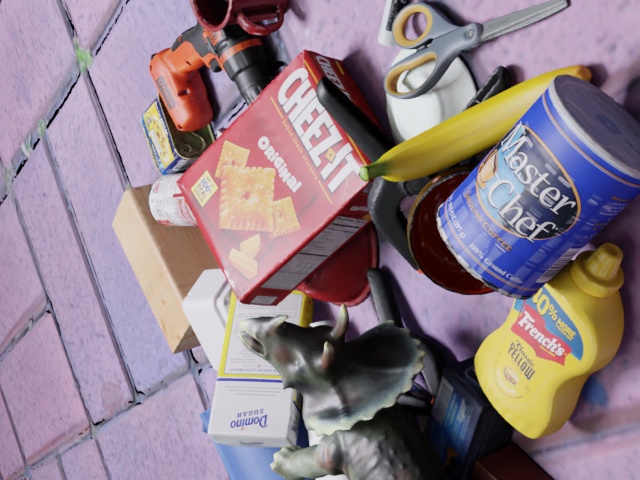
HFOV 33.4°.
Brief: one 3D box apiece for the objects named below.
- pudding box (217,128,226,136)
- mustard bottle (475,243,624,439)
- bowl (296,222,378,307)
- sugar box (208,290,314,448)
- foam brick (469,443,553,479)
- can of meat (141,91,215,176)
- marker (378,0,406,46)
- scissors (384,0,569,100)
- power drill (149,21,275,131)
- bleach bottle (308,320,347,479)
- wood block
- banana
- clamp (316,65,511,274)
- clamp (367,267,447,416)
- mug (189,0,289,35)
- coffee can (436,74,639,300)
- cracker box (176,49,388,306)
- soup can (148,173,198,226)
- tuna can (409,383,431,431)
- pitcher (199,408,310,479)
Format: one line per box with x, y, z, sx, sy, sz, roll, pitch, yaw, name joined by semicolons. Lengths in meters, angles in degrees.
-0.083;-0.077;1.241;0.114;0.039;0.090;-143;47;-59;pudding box
0.197;0.073;0.877;0.096;0.058;0.192;57;143;32;mustard bottle
-0.008;0.001;1.157;0.162;0.055;0.162;29;126;49;bowl
-0.063;0.141;1.188;0.048;0.093;0.176;65;-151;-60;sugar box
0.179;0.235;0.975;0.078;0.051;0.053;43;134;39;foam brick
-0.184;-0.138;1.362;0.084;0.057;0.102;-31;76;58;can of meat
0.073;-0.235;0.973;0.020;0.020;0.121;44;136;38;marker
0.124;-0.189;0.916;0.202;0.016;0.096;-31;60;43;scissors
-0.124;-0.199;1.251;0.188;0.057;0.184;-34;78;54;power drill
0.032;0.211;1.159;0.068;0.102;0.251;-19;79;40;bleach bottle
-0.185;0.031;1.401;0.206;0.090;0.090;61;144;21;wood block
0.128;-0.089;0.870;0.198;0.069;0.037;-26;98;15;banana
0.077;-0.062;0.953;0.036;0.164;0.210;-79;-8;-55;clamp
0.076;0.109;1.076;0.172;0.039;0.120;33;104;30;clamp
-0.079;-0.263;1.131;0.117;0.081;0.093;58;143;25;mug
0.170;-0.038;0.799;0.140;0.102;0.103;-50;59;32;coffee can
-0.032;-0.059;1.078;0.214;0.071;0.164;-43;63;28;cracker box
-0.158;-0.050;1.331;0.102;0.068;0.068;1;103;44;soup can
0.087;0.192;1.110;0.086;0.033;0.086;27;124;49;tuna can
-0.028;0.279;1.247;0.243;0.144;0.149;66;162;7;pitcher
